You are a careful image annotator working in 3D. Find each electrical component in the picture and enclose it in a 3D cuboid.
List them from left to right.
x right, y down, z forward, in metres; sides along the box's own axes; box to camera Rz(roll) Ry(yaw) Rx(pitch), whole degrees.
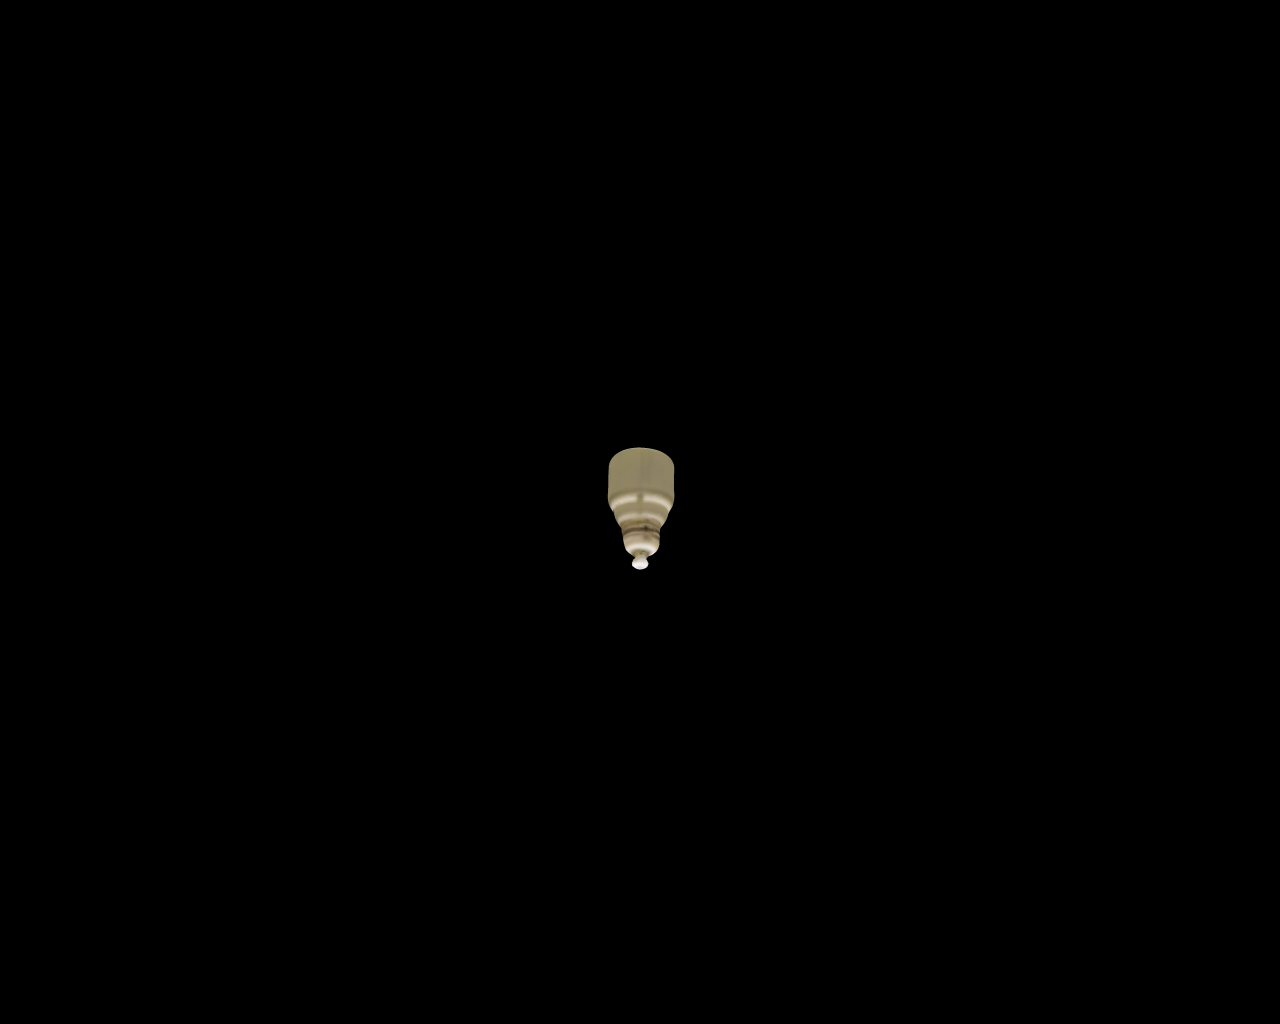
[{"bbox_3d":[0.001,-0.003,0.650,0.040,0.078,0.040,0,-25,0],"label":"electrical component"}]
